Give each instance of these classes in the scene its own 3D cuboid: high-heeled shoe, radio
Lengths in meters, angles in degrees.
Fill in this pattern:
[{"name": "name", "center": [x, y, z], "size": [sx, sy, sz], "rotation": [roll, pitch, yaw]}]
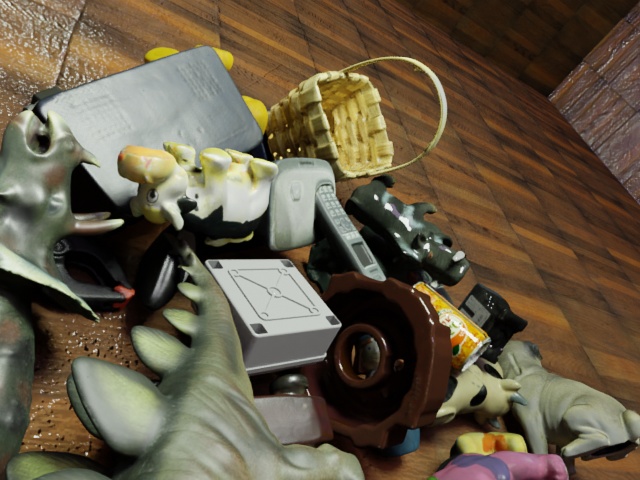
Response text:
[{"name": "high-heeled shoe", "center": [-0.110, 0.017, 0.608], "size": [0.145, 0.086, 0.249], "rotation": [34, 34, -21]}, {"name": "radio", "center": [-0.171, -0.108, 0.560], "size": [0.131, 0.073, 0.229], "rotation": [57, 45, -10]}]

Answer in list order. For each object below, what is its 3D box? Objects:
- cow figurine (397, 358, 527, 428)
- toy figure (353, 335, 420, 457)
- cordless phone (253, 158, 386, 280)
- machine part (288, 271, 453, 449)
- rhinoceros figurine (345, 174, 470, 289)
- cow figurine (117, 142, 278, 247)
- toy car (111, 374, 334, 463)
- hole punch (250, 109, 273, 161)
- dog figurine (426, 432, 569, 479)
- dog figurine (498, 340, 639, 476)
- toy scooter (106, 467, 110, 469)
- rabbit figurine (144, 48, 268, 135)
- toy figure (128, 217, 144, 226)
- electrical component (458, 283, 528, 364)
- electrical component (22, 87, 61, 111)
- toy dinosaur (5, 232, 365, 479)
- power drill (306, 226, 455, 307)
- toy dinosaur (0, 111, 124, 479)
[{"name": "cow figurine", "center": [0.175, 0.183, 0.677], "size": [0.195, 0.085, 0.127], "rotation": [0, 43, -47]}, {"name": "toy figure", "center": [0.071, 0.156, 0.597], "size": [0.064, 0.058, 0.154], "rotation": [-5, 73, -27]}, {"name": "cordless phone", "center": [-0.001, -0.002, 0.615], "size": [0.184, 0.089, 0.146], "rotation": [55, 27, 11]}, {"name": "machine part", "center": [0.049, 0.119, 0.546], "size": [0.056, 0.179, 0.179], "rotation": [19, 36, -51]}, {"name": "rhinoceros figurine", "center": [0.124, -0.012, 0.745], "size": [0.190, 0.073, 0.112], "rotation": [39, 26, 4]}, {"name": "cow figurine", "center": [-0.115, -0.039, 0.494], "size": [0.068, 0.098, 0.167], "rotation": [21, 15, 32]}, {"name": "toy car", "center": [-0.080, 0.169, 0.474], "size": [0.202, 0.053, 0.089], "rotation": [6, 50, -34]}, {"name": "hole punch", "center": [-0.076, -0.135, 0.814], "size": [0.116, 0.092, 0.142], "rotation": [50, 31, 10]}, {"name": "dog figurine", "center": [0.120, 0.259, 0.515], "size": [0.219, 0.191, 0.108], "rotation": [-2, 86, -15]}, {"name": "dog figurine", "center": [0.319, 0.201, 0.723], "size": [0.121, 0.172, 0.191], "rotation": [26, 41, -39]}, {"name": "toy scooter", "center": [-0.120, 0.221, 0.347], "size": [0.135, 0.075, 0.184], "rotation": [-9, 61, -43]}, {"name": "rabbit figurine", "center": [-0.147, -0.164, 0.715], "size": [0.173, 0.162, 0.122], "rotation": [28, 26, 25]}, {"name": "toy figure", "center": [-0.237, -0.098, 0.618], "size": [0.082, 0.089, 0.180], "rotation": [45, 26, -57]}, {"name": "electrical component", "center": [0.211, 0.098, 0.709], "size": [0.047, 0.074, 0.119], "rotation": [28, 17, -22]}, {"name": "electrical component", "center": [-0.317, -0.159, 0.665], "size": [0.063, 0.021, 0.094], "rotation": [38, 32, -3]}, {"name": "toy dinosaur", "center": [-0.075, 0.145, 0.328], "size": [0.198, 0.105, 0.472], "rotation": [31, 21, -21]}, {"name": "power drill", "center": [0.095, 0.062, 0.749], "size": [0.207, 0.086, 0.232], "rotation": [-1, 48, -40]}, {"name": "toy dinosaur", "center": [-0.246, 0.101, 0.333], "size": [0.192, 0.131, 0.405], "rotation": [24, 53, -32]}]
